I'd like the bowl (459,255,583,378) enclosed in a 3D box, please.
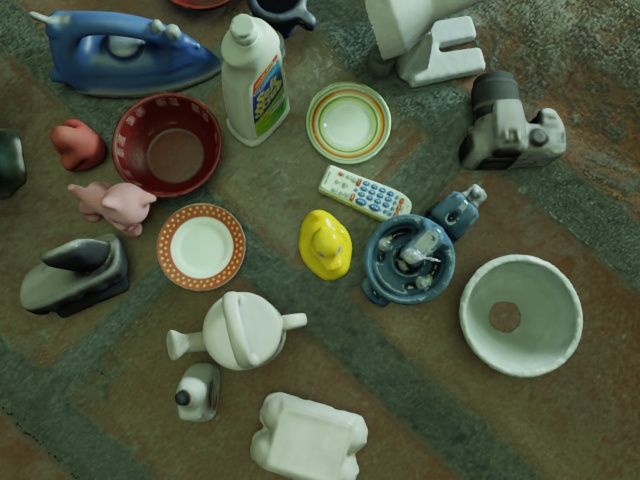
[{"bbox_3d":[0.272,0.107,0.805,0.167,0.075,0.167,0,79,0],"label":"bowl"}]

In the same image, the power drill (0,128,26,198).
[{"bbox_3d":[-0.492,-0.143,0.777,0.075,0.208,0.229,-15,80,-3],"label":"power drill"}]

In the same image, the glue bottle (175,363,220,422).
[{"bbox_3d":[-0.161,0.199,0.734,0.037,0.173,0.078,0,79,0],"label":"glue bottle"}]

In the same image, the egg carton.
[{"bbox_3d":[-0.015,0.273,0.775,0.150,0.069,0.107,15,80,2],"label":"egg carton"}]

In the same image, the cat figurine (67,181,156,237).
[{"bbox_3d":[-0.291,-0.052,0.808,0.127,0.118,0.067,19,80,3],"label":"cat figurine"}]

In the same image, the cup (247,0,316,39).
[{"bbox_3d":[-0.052,-0.345,0.876,0.117,0.095,0.092,38,82,6],"label":"cup"}]

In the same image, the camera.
[{"bbox_3d":[0.281,-0.181,0.846,0.143,0.101,0.137,-2,79,-1],"label":"camera"}]

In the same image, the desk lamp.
[{"bbox_3d":[0.150,-0.313,0.812,0.203,0.213,0.118,-13,80,-3],"label":"desk lamp"}]

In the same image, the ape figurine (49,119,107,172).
[{"bbox_3d":[-0.361,-0.142,0.837,0.076,0.092,0.078,17,80,3],"label":"ape figurine"}]

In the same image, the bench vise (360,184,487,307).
[{"bbox_3d":[0.135,-0.009,0.752,0.121,0.220,0.207,28,81,5],"label":"bench vise"}]

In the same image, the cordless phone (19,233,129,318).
[{"bbox_3d":[-0.343,0.038,0.756,0.147,0.185,0.094,-28,81,-5],"label":"cordless phone"}]

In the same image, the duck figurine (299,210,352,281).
[{"bbox_3d":[0.007,0.003,0.817,0.077,0.086,0.104,-18,80,-4],"label":"duck figurine"}]

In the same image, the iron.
[{"bbox_3d":[-0.279,-0.291,0.840,0.258,0.141,0.119,0,79,0],"label":"iron"}]

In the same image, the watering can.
[{"bbox_3d":[-0.106,0.122,0.739,0.173,0.194,0.101,-33,81,-6],"label":"watering can"}]
